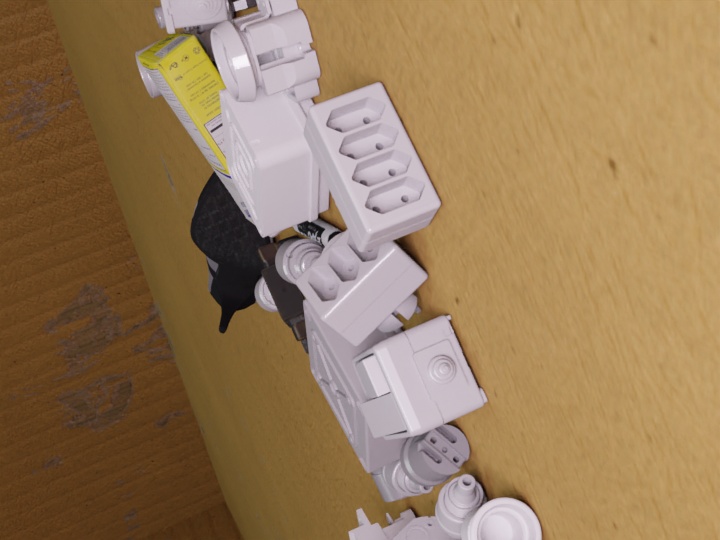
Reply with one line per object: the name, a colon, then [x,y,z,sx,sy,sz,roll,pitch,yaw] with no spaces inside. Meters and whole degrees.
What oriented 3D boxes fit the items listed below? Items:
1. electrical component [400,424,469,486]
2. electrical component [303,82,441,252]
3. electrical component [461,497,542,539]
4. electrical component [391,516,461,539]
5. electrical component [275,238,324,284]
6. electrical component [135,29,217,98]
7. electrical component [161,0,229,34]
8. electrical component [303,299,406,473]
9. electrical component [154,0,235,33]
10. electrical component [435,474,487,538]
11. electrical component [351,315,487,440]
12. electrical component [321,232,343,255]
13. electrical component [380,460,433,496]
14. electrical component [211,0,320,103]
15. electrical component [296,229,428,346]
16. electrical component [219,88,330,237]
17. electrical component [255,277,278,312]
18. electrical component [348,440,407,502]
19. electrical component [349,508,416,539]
electrical component: [0.053,0.128,0.749,0.040,0.040,0.046,65,160,11]
electrical component: [0.003,-0.054,0.642,0.083,0.047,0.075,65,165,12]
electrical component: [0.086,0.168,0.684,0.065,0.044,0.044,110,136,-76]
electrical component: [0.054,0.233,0.820,0.080,0.080,0.051,56,156,38]
electrical component: [-0.045,-0.006,0.902,0.040,0.040,0.078,70,165,-9]
electrical component: [-0.152,-0.171,0.969,0.079,0.077,0.044,68,166,1]
electrical component: [-0.131,-0.241,0.810,0.099,0.048,0.099,86,173,-46]
electrical component: [0.005,0.080,0.816,0.108,0.056,0.108,58,163,32]
electrical component: [-0.137,-0.215,0.881,0.048,0.062,0.048,158,90,-76]
electrical component: [0.071,0.158,0.737,0.035,0.035,0.061,59,161,32]
electrical component: [0.034,0.071,0.688,0.061,0.061,0.096,66,166,5]
electrical component: [0.000,0.000,0.753,0.046,0.040,0.040,43,152,45]
electrical component: [0.041,0.163,0.852,0.061,0.035,0.035,14,124,69]
electrical component: [-0.066,-0.148,0.735,0.058,0.057,0.078,42,151,59]
electrical component: [0.011,0.015,0.696,0.077,0.066,0.047,41,-174,-41]
electrical component: [-0.062,-0.087,0.811,0.078,0.057,0.113,61,164,24]
electrical component: [-0.081,0.020,1.068,0.040,0.040,0.078,68,165,0]
electrical component: [0.023,0.160,0.902,0.065,0.044,0.044,64,166,-4]
electrical component: [0.030,0.249,0.959,0.081,0.064,0.042,-127,20,-45]
